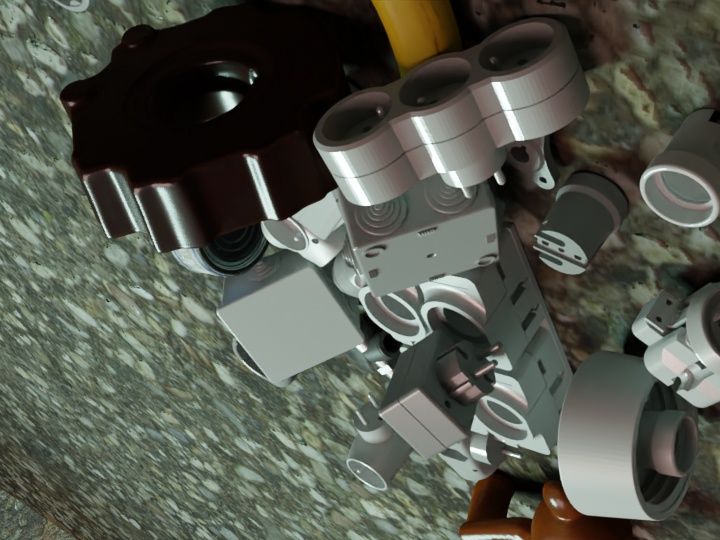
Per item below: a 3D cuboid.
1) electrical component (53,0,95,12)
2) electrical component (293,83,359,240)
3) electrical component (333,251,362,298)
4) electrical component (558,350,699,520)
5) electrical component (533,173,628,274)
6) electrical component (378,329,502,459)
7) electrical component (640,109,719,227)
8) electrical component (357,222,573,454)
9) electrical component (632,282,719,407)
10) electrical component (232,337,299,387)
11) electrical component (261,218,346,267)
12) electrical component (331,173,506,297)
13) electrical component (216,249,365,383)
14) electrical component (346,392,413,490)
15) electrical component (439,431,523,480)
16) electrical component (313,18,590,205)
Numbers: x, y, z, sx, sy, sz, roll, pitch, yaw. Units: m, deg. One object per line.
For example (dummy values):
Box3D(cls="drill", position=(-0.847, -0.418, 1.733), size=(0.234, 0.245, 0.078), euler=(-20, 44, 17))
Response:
Box3D(cls="electrical component", position=(-0.183, -0.204, 0.699), size=(0.055, 0.047, 0.055), euler=(29, 152, 17))
Box3D(cls="electrical component", position=(-0.016, -0.064, 0.699), size=(0.061, 0.061, 0.096), euler=(39, 153, -1))
Box3D(cls="electrical component", position=(0.000, 0.000, 0.801), size=(0.043, 0.043, 0.062), euler=(43, 154, -10))
Box3D(cls="electrical component", position=(0.179, 0.107, 0.686), size=(0.060, 0.108, 0.108), euler=(3, 137, 40))
Box3D(cls="electrical component", position=(0.124, -0.026, 0.608), size=(0.040, 0.046, 0.040), euler=(29, 152, 17))
Box3D(cls="electrical component", position=(0.060, 0.070, 0.685), size=(0.047, 0.065, 0.077), euler=(45, 123, -13))
Box3D(cls="electrical component", position=(0.164, -0.050, 0.522), size=(0.040, 0.046, 0.040), euler=(29, 152, 17))
Box3D(cls="electrical component", position=(0.077, 0.047, 0.762), size=(0.105, 0.060, 0.186), euler=(13, 144, 40))
Box3D(cls="electrical component", position=(0.201, 0.040, 0.605), size=(0.078, 0.058, 0.057), euler=(37, 156, 2))
Box3D(cls="electrical component", position=(-0.075, 0.061, 0.967), size=(0.054, 0.059, 0.095), euler=(30, 152, 16))
Box3D(cls="electrical component", position=(-0.050, -0.039, 0.799), size=(0.077, 0.044, 0.079), euler=(42, 152, -9))
Box3D(cls="electrical component", position=(0.036, -0.028, 0.636), size=(0.099, 0.100, 0.048), euler=(67, -173, -67))
Box3D(cls="electrical component", position=(-0.055, 0.031, 0.866), size=(0.100, 0.048, 0.099), euler=(-25, 123, 14))
Box3D(cls="electrical component", position=(0.019, 0.142, 0.960), size=(0.044, 0.077, 0.079), euler=(10, 142, 43))
Box3D(cls="electrical component", position=(0.100, 0.140, 0.896), size=(0.079, 0.043, 0.077), euler=(10, 142, 43))
Box3D(cls="electrical component", position=(0.053, -0.069, 0.559), size=(0.138, 0.052, 0.073), euler=(-22, 127, 13))
